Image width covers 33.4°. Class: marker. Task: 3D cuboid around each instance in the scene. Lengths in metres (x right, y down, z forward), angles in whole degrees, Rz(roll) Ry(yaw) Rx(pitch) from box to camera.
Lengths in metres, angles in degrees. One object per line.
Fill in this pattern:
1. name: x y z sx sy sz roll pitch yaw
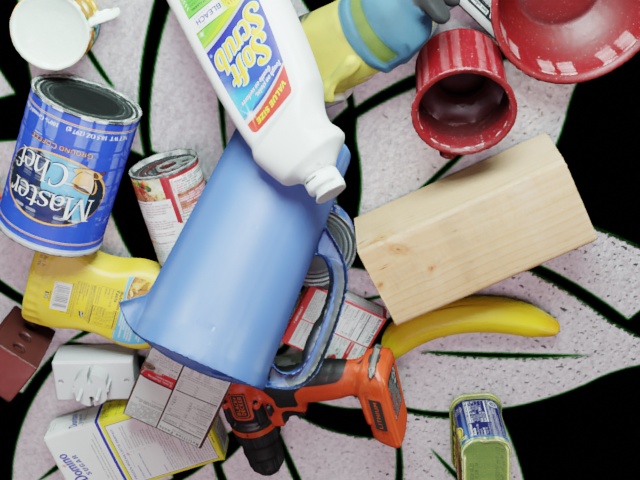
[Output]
1. marker: 0.160 -0.193 0.971 0.121 0.020 0.020 37 109 -27

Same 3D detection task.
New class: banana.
1. banana: 0.146 0.089 1.101 0.198 0.037 0.069 -13 130 7

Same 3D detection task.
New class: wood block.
1. wood block: 0.146 -0.011 1.024 0.206 0.091 0.090 -25 112 10

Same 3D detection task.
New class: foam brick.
1. foam brick: -0.313 0.115 1.086 0.053 0.078 0.051 37 110 -15

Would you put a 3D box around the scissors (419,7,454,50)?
1. scissors: 0.117 -0.238 0.964 0.202 0.016 0.096 -35 110 14

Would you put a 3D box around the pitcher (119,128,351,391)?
1. pitcher: -0.056 0.010 0.970 0.149 0.145 0.243 36 76 -52

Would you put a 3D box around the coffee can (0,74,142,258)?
1. coffee can: -0.234 -0.069 0.991 0.102 0.103 0.140 18 112 -8

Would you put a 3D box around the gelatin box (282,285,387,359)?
1. gelatin box: 0.014 0.087 1.100 0.089 0.030 0.073 24 111 -8

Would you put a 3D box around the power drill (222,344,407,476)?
1. power drill: -0.008 0.175 1.101 0.188 0.057 0.184 -3 125 16

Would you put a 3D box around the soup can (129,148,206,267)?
1. soup can: -0.136 -0.028 1.028 0.068 0.068 0.102 -13 113 5

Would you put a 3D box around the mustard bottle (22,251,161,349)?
1. mustard bottle: -0.195 0.060 1.072 0.191 0.058 0.096 16 116 -7

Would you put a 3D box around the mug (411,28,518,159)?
1. mug: 0.126 -0.129 0.971 0.093 0.081 0.117 5 132 -1

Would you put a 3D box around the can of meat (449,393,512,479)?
1. can of meat: 0.171 0.228 1.134 0.057 0.084 0.102 -4 114 2

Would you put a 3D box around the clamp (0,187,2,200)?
1. clamp: -0.402 0.002 1.046 0.210 0.036 0.164 -22 137 -1

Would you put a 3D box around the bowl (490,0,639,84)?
1. bowl: 0.222 -0.222 0.942 0.162 0.055 0.162 -4 122 -7

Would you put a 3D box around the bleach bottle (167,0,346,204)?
1. bleach bottle: -0.043 -0.148 0.906 0.103 0.068 0.251 -34 75 16

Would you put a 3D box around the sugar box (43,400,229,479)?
1. sugar box: -0.196 0.214 1.148 0.176 0.048 0.093 -17 112 10

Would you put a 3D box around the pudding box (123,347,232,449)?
1. pudding box: -0.137 0.145 1.062 0.090 0.039 0.114 25 126 -3

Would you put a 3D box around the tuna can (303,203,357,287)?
1. tuna can: -0.007 0.001 1.060 0.086 0.033 0.086 0 114 0
